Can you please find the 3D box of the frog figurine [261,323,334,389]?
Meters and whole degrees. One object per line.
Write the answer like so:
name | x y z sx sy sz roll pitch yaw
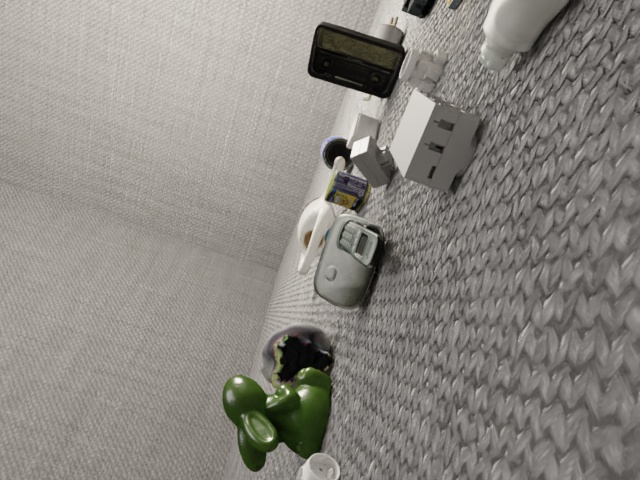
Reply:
frog figurine | -0.044 0.223 0.978 0.138 0.123 0.157 -39 -10 -11

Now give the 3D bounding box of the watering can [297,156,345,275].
watering can | 0.004 -0.073 1.445 0.226 0.104 0.345 -102 31 -78
